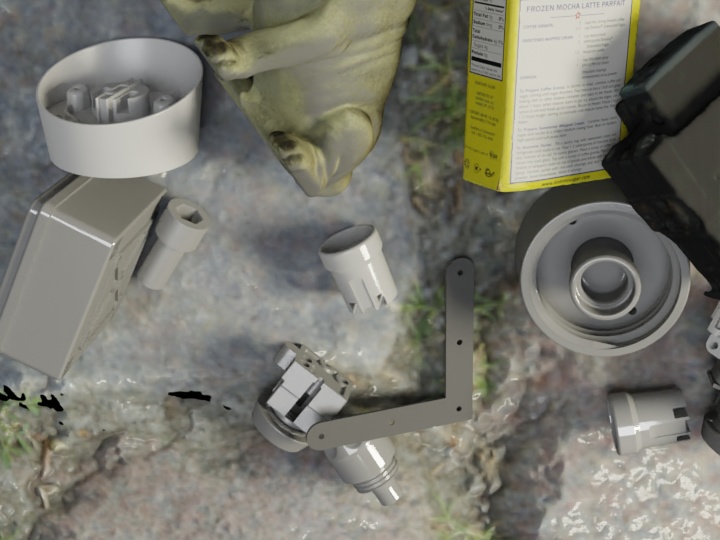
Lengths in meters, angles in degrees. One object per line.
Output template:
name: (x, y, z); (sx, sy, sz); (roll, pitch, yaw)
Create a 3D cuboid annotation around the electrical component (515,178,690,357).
electrical component: (0.147, 0.001, 0.651); (0.108, 0.060, 0.108); (3, 111, 9)

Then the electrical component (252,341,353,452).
electrical component: (-0.040, 0.089, 0.727); (0.066, 0.048, 0.055); (38, 105, -4)

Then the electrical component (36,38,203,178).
electrical component: (-0.144, -0.097, 0.651); (0.099, 0.099, 0.064); (6, 117, 8)

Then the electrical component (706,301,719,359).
electrical component: (0.245, 0.041, 0.640); (0.081, 0.064, 0.042); (40, 120, 39)

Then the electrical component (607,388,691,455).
electrical component: (0.186, 0.096, 0.692); (0.046, 0.040, 0.040); (-10, 108, 7)

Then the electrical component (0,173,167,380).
electrical component: (-0.179, -0.004, 0.683); (0.056, 0.108, 0.108); (26, 113, -3)

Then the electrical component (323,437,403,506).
electrical component: (0.006, 0.132, 0.735); (0.043, 0.043, 0.062); (-29, 103, 19)

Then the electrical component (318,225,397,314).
electrical component: (0.000, 0.000, 0.690); (0.040, 0.040, 0.046); (-17, 112, 16)

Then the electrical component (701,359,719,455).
electrical component: (0.249, 0.091, 0.669); (0.078, 0.058, 0.057); (24, 110, 1)
